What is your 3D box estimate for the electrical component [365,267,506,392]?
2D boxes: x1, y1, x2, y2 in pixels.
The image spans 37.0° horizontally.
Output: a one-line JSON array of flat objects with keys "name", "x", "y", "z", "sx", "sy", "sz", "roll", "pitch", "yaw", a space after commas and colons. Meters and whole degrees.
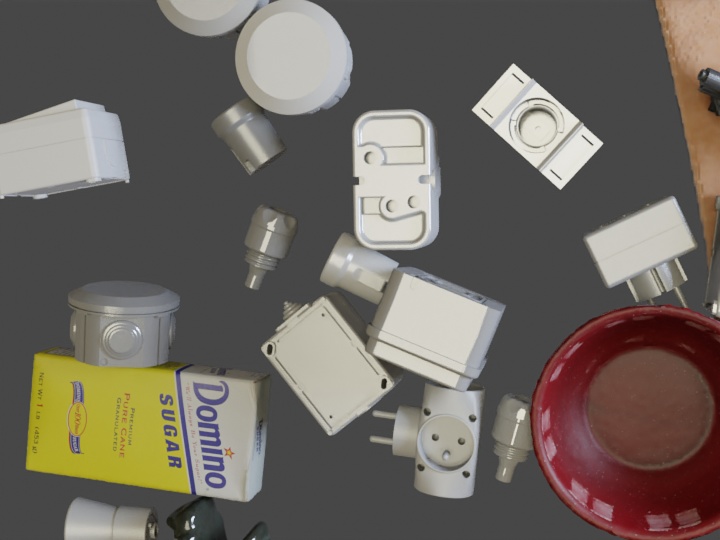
[{"name": "electrical component", "x": 0.053, "y": 0.038, "z": 0.732, "sx": 0.078, "sy": 0.113, "sz": 0.057, "roll": 22, "pitch": 94, "yaw": 9}]

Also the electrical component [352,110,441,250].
[{"name": "electrical component", "x": 0.027, "y": -0.063, "z": 0.758, "sx": 0.054, "sy": 0.059, "sz": 0.095, "roll": 0, "pitch": 93, "yaw": 11}]

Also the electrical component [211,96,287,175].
[{"name": "electrical component", "x": -0.080, "y": -0.098, "z": 0.787, "sx": 0.040, "sy": 0.040, "sz": 0.046, "roll": -34, "pitch": 92, "yaw": 11}]

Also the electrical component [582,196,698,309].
[{"name": "electrical component", "x": 0.198, "y": -0.003, "z": 0.735, "sx": 0.066, "sy": 0.047, "sz": 0.076, "roll": -26, "pitch": 89, "yaw": 11}]

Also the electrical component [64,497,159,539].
[{"name": "electrical component", "x": -0.188, "y": 0.198, "z": 0.825, "sx": 0.065, "sy": 0.044, "sz": 0.044, "roll": 2, "pitch": 94, "yaw": 6}]

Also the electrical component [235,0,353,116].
[{"name": "electrical component", "x": -0.045, "y": -0.150, "z": 0.771, "sx": 0.080, "sy": 0.051, "sz": 0.080, "roll": 1, "pitch": 94, "yaw": 11}]

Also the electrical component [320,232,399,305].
[{"name": "electrical component", "x": 0.000, "y": 0.000, "z": 0.778, "sx": 0.046, "sy": 0.040, "sz": 0.040, "roll": 27, "pitch": 98, "yaw": 2}]

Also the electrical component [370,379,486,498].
[{"name": "electrical component", "x": 0.046, "y": 0.117, "z": 0.773, "sx": 0.079, "sy": 0.044, "sz": 0.077, "roll": 7, "pitch": 95, "yaw": 10}]

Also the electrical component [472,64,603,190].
[{"name": "electrical component", "x": 0.122, "y": -0.097, "z": 0.735, "sx": 0.081, "sy": 0.064, "sz": 0.042, "roll": 44, "pitch": 101, "yaw": 6}]

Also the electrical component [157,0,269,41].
[{"name": "electrical component", "x": -0.104, "y": -0.207, "z": 0.778, "sx": 0.080, "sy": 0.051, "sz": 0.080, "roll": 1, "pitch": 94, "yaw": 11}]

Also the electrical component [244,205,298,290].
[{"name": "electrical component", "x": -0.069, "y": -0.015, "z": 0.792, "sx": 0.035, "sy": 0.035, "sz": 0.061, "roll": 22, "pitch": 100, "yaw": 9}]

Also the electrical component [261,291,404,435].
[{"name": "electrical component", "x": -0.022, "y": 0.060, "z": 0.774, "sx": 0.062, "sy": 0.061, "sz": 0.096, "roll": -40, "pitch": 86, "yaw": 11}]

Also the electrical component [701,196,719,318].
[{"name": "electrical component", "x": 0.266, "y": -0.001, "z": 0.715, "sx": 0.061, "sy": 0.062, "sz": 0.096, "roll": 7, "pitch": 95, "yaw": 10}]

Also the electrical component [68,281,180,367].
[{"name": "electrical component", "x": -0.174, "y": 0.039, "z": 0.793, "sx": 0.080, "sy": 0.080, "sz": 0.051, "roll": 6, "pitch": 100, "yaw": 10}]

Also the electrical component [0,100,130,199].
[{"name": "electrical component", "x": -0.231, "y": -0.088, "z": 0.805, "sx": 0.096, "sy": 0.062, "sz": 0.061, "roll": -9, "pitch": 92, "yaw": 11}]

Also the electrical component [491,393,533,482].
[{"name": "electrical component", "x": 0.110, "y": 0.121, "z": 0.766, "sx": 0.035, "sy": 0.035, "sz": 0.061, "roll": 16, "pitch": 99, "yaw": 10}]
